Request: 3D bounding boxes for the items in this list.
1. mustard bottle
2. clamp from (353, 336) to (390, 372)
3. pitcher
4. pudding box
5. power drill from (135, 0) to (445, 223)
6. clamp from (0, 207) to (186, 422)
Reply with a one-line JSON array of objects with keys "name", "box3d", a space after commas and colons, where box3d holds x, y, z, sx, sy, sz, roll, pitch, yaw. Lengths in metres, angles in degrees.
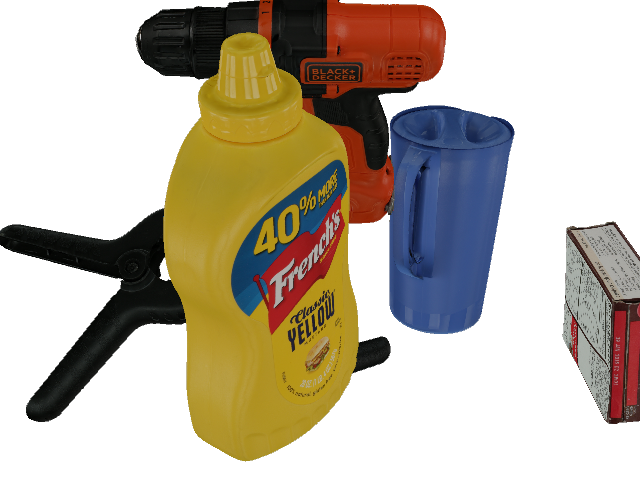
[{"name": "mustard bottle", "box3d": [-0.024, 0.000, 0.462, 0.058, 0.192, 0.096, 24, 45, 31]}, {"name": "clamp", "box3d": [-0.024, 0.106, 0.936, 0.120, 0.039, 0.171, 19, 27, 24]}, {"name": "pitcher", "box3d": [0.131, -0.017, 1.188, 0.149, 0.243, 0.145, -5, 27, -13]}, {"name": "pudding box", "box3d": [0.189, 0.051, 0.694, 0.039, 0.090, 0.113, -5, 25, -2]}, {"name": "power drill", "box3d": [-0.017, -0.082, 0.694, 0.184, 0.057, 0.188, 2, -30, 2]}, {"name": "clamp", "box3d": [-0.142, 0.021, 0.793, 0.210, 0.165, 0.036, -26, -29, -3]}]
